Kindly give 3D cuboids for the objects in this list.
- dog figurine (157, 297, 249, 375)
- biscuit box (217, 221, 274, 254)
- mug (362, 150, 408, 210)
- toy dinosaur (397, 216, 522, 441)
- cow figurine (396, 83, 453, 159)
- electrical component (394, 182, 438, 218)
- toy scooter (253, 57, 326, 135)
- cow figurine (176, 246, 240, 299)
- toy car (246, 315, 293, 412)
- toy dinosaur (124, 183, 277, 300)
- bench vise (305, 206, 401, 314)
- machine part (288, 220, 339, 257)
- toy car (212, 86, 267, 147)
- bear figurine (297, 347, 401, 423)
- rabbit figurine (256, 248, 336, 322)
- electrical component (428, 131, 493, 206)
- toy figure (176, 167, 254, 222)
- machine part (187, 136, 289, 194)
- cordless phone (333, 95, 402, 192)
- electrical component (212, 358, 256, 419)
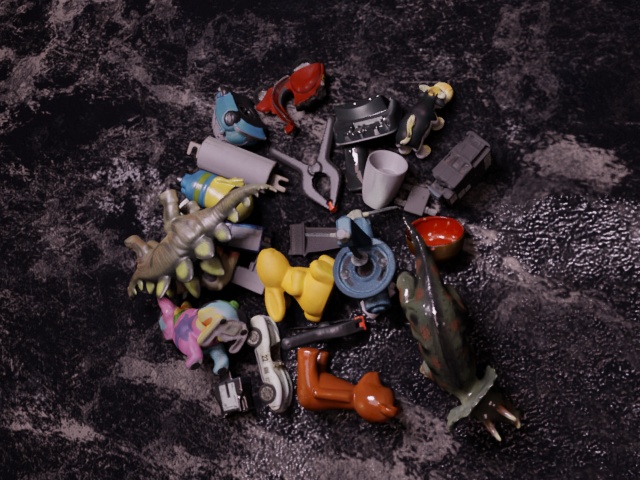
[{"bbox_3d":[-0.261,0.169,1.137,0.219,0.108,0.191,42,106,41],"label":"dog figurine"},{"bbox_3d":[-0.208,-0.010,1.205,0.203,0.062,0.059,9,84,21],"label":"biscuit box"},{"bbox_3d":[0.130,-0.122,1.094,0.081,0.109,0.107,30,133,16],"label":"mug"},{"bbox_3d":[0.215,0.165,0.925,0.131,0.192,0.404,-26,102,2],"label":"toy dinosaur"},{"bbox_3d":[0.210,-0.255,1.089,0.068,0.098,0.167,26,89,28],"label":"cow figurine"},{"bbox_3d":[0.201,-0.082,1.098,0.094,0.021,0.063,21,86,22],"label":"electrical component"},{"bbox_3d":[-0.056,-0.315,1.205,0.184,0.075,0.135,-27,72,16],"label":"toy scooter"},{"bbox_3d":[-0.273,0.071,1.187,0.195,0.085,0.127,4,76,39],"label":"cow figurine"},{"bbox_3d":[-0.101,0.253,1.110,0.056,0.073,0.202,-21,73,15],"label":"toy car"},{"bbox_3d":[-0.265,0.002,1.091,0.471,0.105,0.199,-43,62,27],"label":"toy dinosaur"},{"bbox_3d":[0.075,0.015,0.999,0.129,0.240,0.223,-8,64,20],"label":"bench vise"},{"bbox_3d":[-0.002,-0.003,1.146,0.139,0.039,0.084,0,79,20],"label":"machine part"},{"bbox_3d":[-0.201,-0.269,1.234,0.103,0.109,0.162,-42,60,26],"label":"toy car"},{"bbox_3d":[0.057,0.277,1.028,0.196,0.120,0.132,-1,76,17],"label":"bear figurine"},{"bbox_3d":[-0.055,0.084,1.105,0.173,0.122,0.162,26,111,2],"label":"rabbit figurine"},{"bbox_3d":[0.268,-0.130,1.035,0.134,0.114,0.058,-47,67,3],"label":"electrical component"},{"bbox_3d":[-0.230,-0.098,1.178,0.180,0.082,0.089,18,76,6],"label":"toy figure"},{"bbox_3d":[-0.183,-0.167,1.198,0.243,0.079,0.079,23,88,7],"label":"machine part"},{"bbox_3d":[0.103,-0.198,1.126,0.147,0.088,0.184,-8,87,28],"label":"cordless phone"},{"bbox_3d":[-0.188,0.314,1.142,0.075,0.047,0.119,-23,72,13],"label":"electrical component"}]
